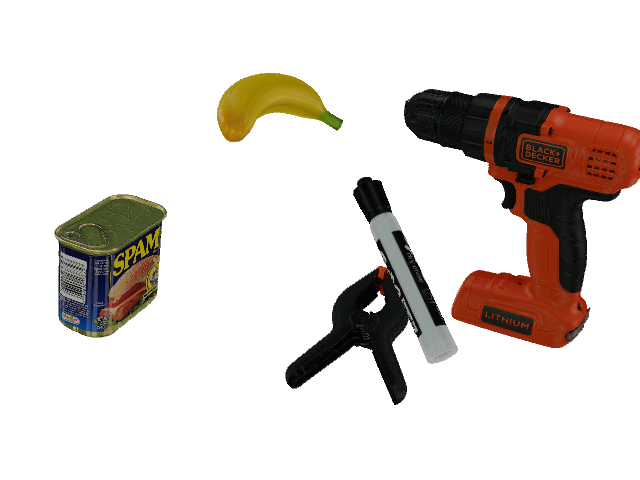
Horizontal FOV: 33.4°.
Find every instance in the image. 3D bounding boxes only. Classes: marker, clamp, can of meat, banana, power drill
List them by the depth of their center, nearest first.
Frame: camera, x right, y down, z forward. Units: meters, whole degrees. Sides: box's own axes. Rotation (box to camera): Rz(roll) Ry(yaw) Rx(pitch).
[{"bbox_3d":[0.048,0.014,0.626,0.020,0.121,0.020,-19,-23,-9],"label":"marker"},{"bbox_3d":[0.146,-0.019,0.821,0.185,0.188,0.057,17,34,26],"label":"power drill"},{"bbox_3d":[-0.174,0.021,0.886,0.057,0.084,0.102,18,29,18],"label":"can of meat"},{"bbox_3d":[-0.046,-0.124,0.970,0.070,0.037,0.197,36,25,19],"label":"banana"},{"bbox_3d":[0.052,0.096,1.071,0.120,0.039,0.171,17,50,19],"label":"clamp"}]
